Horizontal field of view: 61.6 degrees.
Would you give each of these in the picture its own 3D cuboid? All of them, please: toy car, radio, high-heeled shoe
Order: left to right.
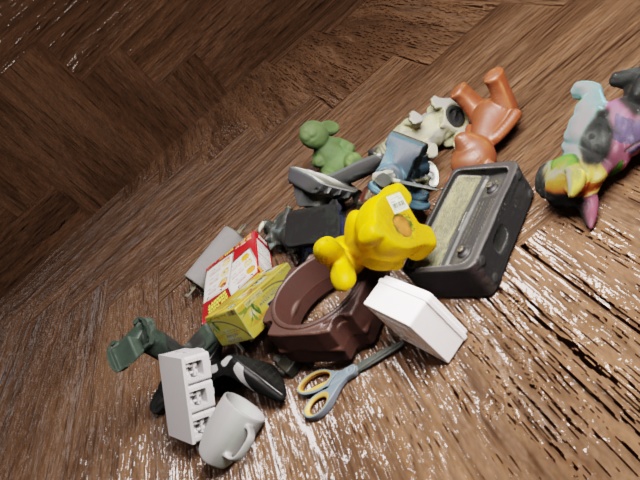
[{"bbox_3d":[-0.158,0.273,0.979,0.249,0.086,0.145,27,96,50],"label":"high-heeled shoe"},{"bbox_3d":[0.094,-0.057,1.107,0.089,0.053,0.202,-23,36,38],"label":"toy car"},{"bbox_3d":[0.239,-0.019,0.850,0.131,0.073,0.229,-3,49,50],"label":"radio"}]

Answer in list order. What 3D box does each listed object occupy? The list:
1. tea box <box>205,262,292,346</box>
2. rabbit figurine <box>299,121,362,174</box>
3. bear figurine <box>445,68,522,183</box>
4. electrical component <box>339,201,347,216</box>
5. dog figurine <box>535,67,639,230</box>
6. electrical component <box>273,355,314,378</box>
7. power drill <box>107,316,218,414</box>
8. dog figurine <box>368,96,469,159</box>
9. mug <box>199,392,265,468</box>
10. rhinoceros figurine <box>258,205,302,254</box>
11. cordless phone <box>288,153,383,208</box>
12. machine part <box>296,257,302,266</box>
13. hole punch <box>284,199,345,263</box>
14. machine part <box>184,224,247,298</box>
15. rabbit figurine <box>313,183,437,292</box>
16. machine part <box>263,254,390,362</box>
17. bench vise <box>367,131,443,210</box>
[{"bbox_3d":[-0.120,0.119,1.009,0.098,0.068,0.169,-21,14,42],"label":"tea box"},{"bbox_3d":[0.020,-0.229,1.300,0.121,0.170,0.159,-30,33,22],"label":"rabbit figurine"},{"bbox_3d":[0.283,-0.197,0.982,0.196,0.131,0.120,-51,22,-26],"label":"bear figurine"},{"bbox_3d":[0.018,-0.063,1.211,0.075,0.047,0.119,-23,33,33],"label":"electrical component"},{"bbox_3d":[0.409,-0.125,0.754,0.192,0.108,0.219,-3,52,46],"label":"dog figurine"},{"bbox_3d":[-0.046,0.212,0.955,0.063,0.021,0.094,-51,31,-13],"label":"electrical component"},{"bbox_3d":[-0.312,0.245,1.057,0.232,0.207,0.086,-45,44,3],"label":"power drill"},{"bbox_3d":[0.208,-0.214,1.142,0.172,0.121,0.190,-17,-1,-25],"label":"dog figurine"},{"bbox_3d":[-0.146,0.324,0.885,0.107,0.080,0.110,-57,37,-1],"label":"mug"},{"bbox_3d":[-0.076,-0.016,1.250,0.112,0.073,0.190,-57,32,-2],"label":"rhinoceros figurine"},{"bbox_3d":[0.042,-0.133,1.088,0.184,0.146,0.089,-24,70,35],"label":"cordless phone"},{"bbox_3d":[-0.048,0.072,1.127,0.084,0.039,0.139,-18,39,51],"label":"machine part"},{"bbox_3d":[-0.002,-0.003,1.068,0.116,0.092,0.142,-11,39,13],"label":"hole punch"},{"bbox_3d":[-0.267,0.051,1.384,0.243,0.079,0.079,-52,30,-17],"label":"machine part"},{"bbox_3d":[0.066,0.016,0.816,0.162,0.122,0.173,-35,2,-40],"label":"rabbit figurine"},{"bbox_3d":[0.013,0.107,0.930,0.202,0.087,0.201,-12,37,38],"label":"machine part"},{"bbox_3d":[0.129,-0.065,0.944,0.224,0.129,0.240,-51,-19,-69],"label":"bench vise"}]
